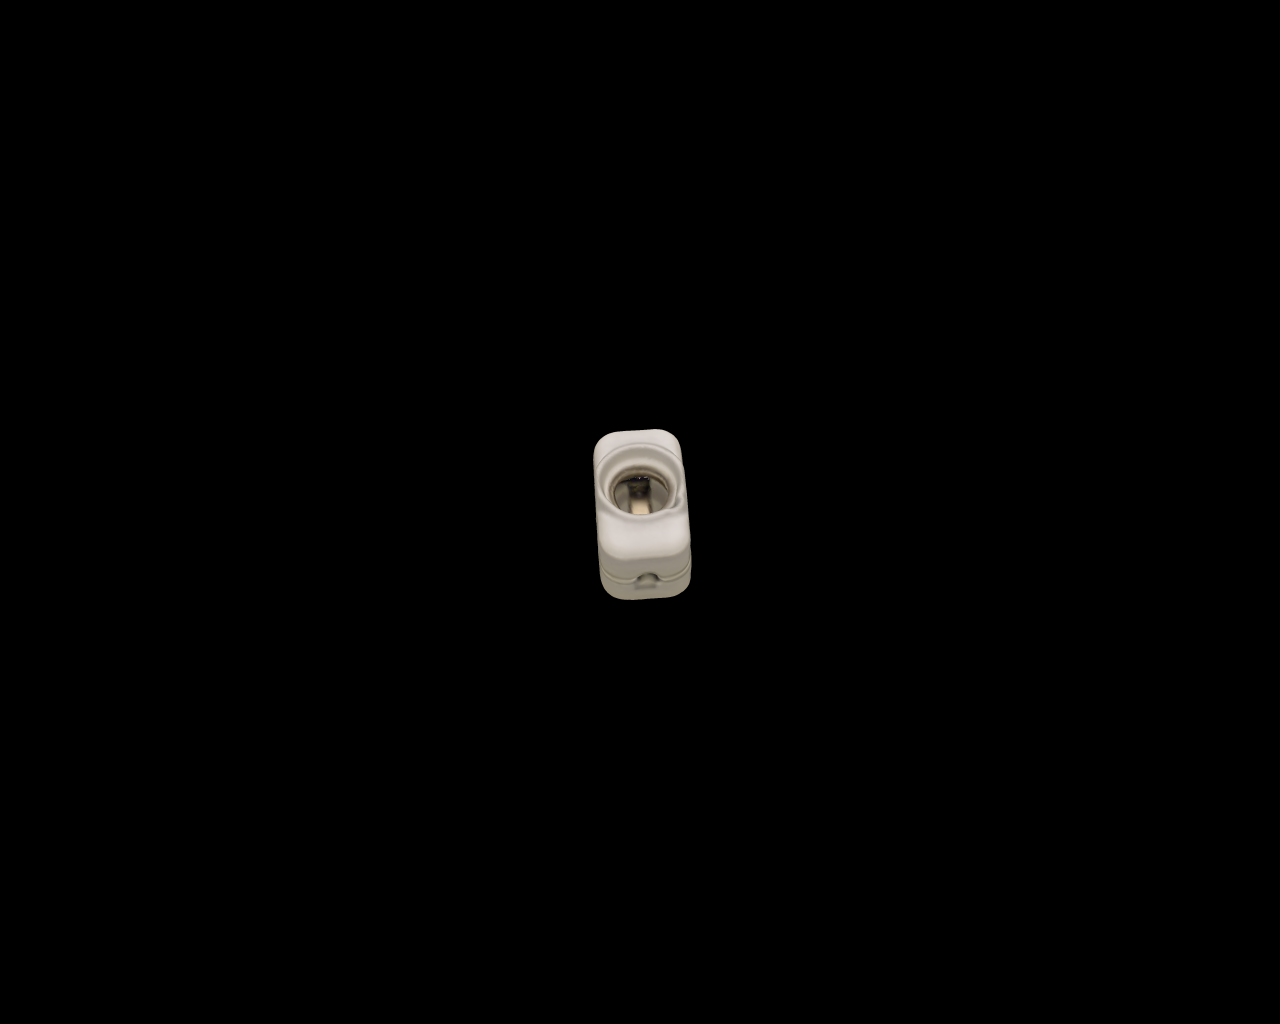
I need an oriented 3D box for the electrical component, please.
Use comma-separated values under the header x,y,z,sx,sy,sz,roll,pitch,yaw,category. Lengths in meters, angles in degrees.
x,y,z,sx,sy,sz,roll,pitch,yaw,category
0.001,-0.003,0.650,0.054,0.095,0.059,-3,-36,-2,electrical component
